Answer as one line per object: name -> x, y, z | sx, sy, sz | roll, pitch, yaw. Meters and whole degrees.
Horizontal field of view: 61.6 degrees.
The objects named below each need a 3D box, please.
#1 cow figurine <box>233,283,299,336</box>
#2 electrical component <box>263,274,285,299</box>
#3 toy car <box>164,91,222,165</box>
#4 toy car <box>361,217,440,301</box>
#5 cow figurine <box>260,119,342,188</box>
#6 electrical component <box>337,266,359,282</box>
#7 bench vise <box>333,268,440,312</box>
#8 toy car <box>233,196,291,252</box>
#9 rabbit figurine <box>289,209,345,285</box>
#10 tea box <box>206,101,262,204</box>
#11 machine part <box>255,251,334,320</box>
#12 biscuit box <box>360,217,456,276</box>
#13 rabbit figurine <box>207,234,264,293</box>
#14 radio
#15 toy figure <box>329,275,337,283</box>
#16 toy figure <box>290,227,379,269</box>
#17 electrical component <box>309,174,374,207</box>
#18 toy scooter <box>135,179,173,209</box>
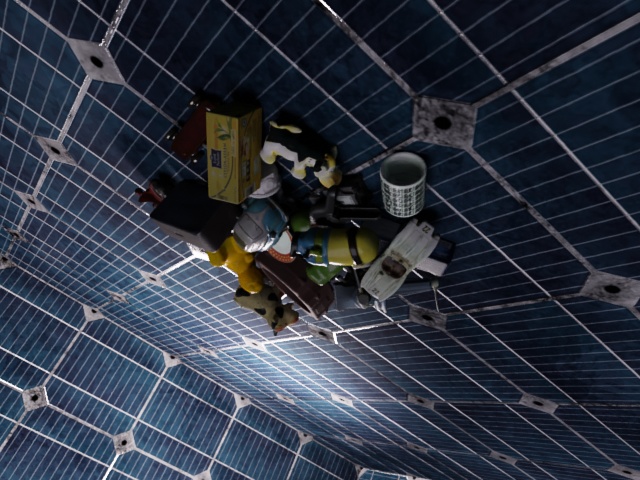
cow figurine -> -0.148, 0.181, 1.488 | 0.195, 0.127, 0.085 | 22, 153, 12
electrical component -> -0.109, 0.118, 1.544 | 0.134, 0.058, 0.115 | 34, 152, -15
toy car -> -0.251, -0.225, 1.097 | 0.089, 0.053, 0.202 | 39, 144, -14
toy car -> 0.159, 0.040, 1.082 | 0.073, 0.056, 0.201 | 37, 119, 1
cow figurine -> -0.025, -0.166, 1.011 | 0.167, 0.068, 0.098 | 26, 145, -3
electrical component -> 0.082, 0.104, 1.365 | 0.021, 0.063, 0.094 | -11, 136, 46
bench vise -> 0.154, 0.109, 1.237 | 0.241, 0.129, 0.223 | -6, 172, 5
toy car -> -0.142, -0.027, 1.177 | 0.109, 0.103, 0.161 | 48, 144, 8
rabbit figurine -> -0.002, -0.004, 1.211 | 0.170, 0.121, 0.159 | 44, 145, -3
tea box -> -0.160, -0.165, 1.014 | 0.068, 0.098, 0.169 | 14, 119, 18
machine part -> -0.059, 0.099, 1.372 | 0.202, 0.087, 0.200 | 36, 167, 25
biscuit box -> 0.180, 0.010, 1.141 | 0.203, 0.059, 0.062 | 21, 149, 8
rabbit figurine -> -0.214, 0.065, 1.437 | 0.173, 0.122, 0.162 | 58, 172, -7
radio -> -0.293, -0.062, 1.276 | 0.230, 0.131, 0.073 | 17, 154, 43
toy figure -> 0.003, 0.049, 1.338 | 0.058, 0.064, 0.154 | -15, 132, 33
toy figure -> 0.030, 0.012, 1.092 | 0.180, 0.082, 0.089 | 7, 153, 11
electrical component -> 0.040, -0.092, 1.095 | 0.119, 0.048, 0.074 | 0, 142, 38
toy scooter -> -0.416, -0.093, 1.418 | 0.135, 0.075, 0.183 | 8, 143, 29
